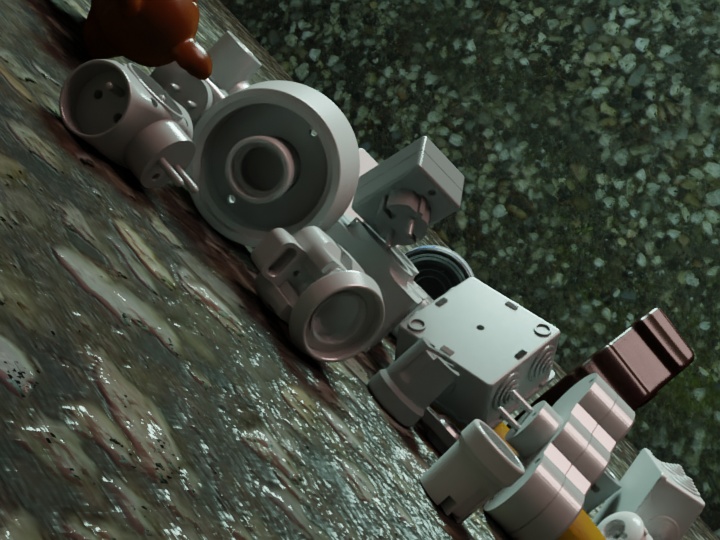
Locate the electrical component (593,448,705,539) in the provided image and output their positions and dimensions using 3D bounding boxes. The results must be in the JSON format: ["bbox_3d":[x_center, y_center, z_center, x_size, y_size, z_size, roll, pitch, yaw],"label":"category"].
[{"bbox_3d":[0.257,0.217,0.961,0.048,0.099,0.099,33,7,1],"label":"electrical component"}]

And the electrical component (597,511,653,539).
[{"bbox_3d":[0.226,0.235,0.895,0.062,0.048,0.048,50,5,-23],"label":"electrical component"}]

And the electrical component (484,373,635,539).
[{"bbox_3d":[0.120,0.111,0.702,0.073,0.052,0.138,46,47,1],"label":"electrical component"}]

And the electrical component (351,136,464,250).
[{"bbox_3d":[0.032,-0.044,0.762,0.047,0.066,0.076,43,36,-25],"label":"electrical component"}]

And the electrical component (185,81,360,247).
[{"bbox_3d":[-0.058,-0.065,0.677,0.108,0.108,0.060,46,13,-1],"label":"electrical component"}]

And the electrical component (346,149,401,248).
[{"bbox_3d":[-0.002,-0.048,0.977,0.099,0.048,0.099,46,48,-4],"label":"electrical component"}]

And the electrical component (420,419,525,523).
[{"bbox_3d":[0.062,0.113,0.598,0.040,0.046,0.040,45,7,-7],"label":"electrical component"}]

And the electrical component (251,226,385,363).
[{"bbox_3d":[-0.021,0.016,0.618,0.078,0.058,0.057,40,6,-41],"label":"electrical component"}]

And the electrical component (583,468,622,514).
[{"bbox_3d":[0.203,0.193,0.984,0.055,0.047,0.055,45,7,-7],"label":"electrical component"}]

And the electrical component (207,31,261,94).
[{"bbox_3d":[-0.119,-0.161,0.976,0.079,0.077,0.044,46,6,1],"label":"electrical component"}]

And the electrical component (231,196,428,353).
[{"bbox_3d":[-0.032,-0.031,0.812,0.186,0.060,0.105,47,7,4],"label":"electrical component"}]

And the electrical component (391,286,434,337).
[{"bbox_3d":[0.038,0.032,0.938,0.077,0.044,0.079,42,8,-30],"label":"electrical component"}]

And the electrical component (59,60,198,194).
[{"bbox_3d":[-0.118,-0.073,0.600,0.079,0.044,0.077,49,7,16],"label":"electrical component"}]

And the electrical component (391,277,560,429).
[{"bbox_3d":[0.082,0.058,0.761,0.100,0.100,0.048,33,-44,30],"label":"electrical component"}]

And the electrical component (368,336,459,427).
[{"bbox_3d":[0.035,0.070,0.683,0.040,0.046,0.040,45,7,-7],"label":"electrical component"}]

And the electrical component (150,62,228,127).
[{"bbox_3d":[-0.137,-0.139,0.877,0.077,0.043,0.079,46,6,0],"label":"electrical component"}]
